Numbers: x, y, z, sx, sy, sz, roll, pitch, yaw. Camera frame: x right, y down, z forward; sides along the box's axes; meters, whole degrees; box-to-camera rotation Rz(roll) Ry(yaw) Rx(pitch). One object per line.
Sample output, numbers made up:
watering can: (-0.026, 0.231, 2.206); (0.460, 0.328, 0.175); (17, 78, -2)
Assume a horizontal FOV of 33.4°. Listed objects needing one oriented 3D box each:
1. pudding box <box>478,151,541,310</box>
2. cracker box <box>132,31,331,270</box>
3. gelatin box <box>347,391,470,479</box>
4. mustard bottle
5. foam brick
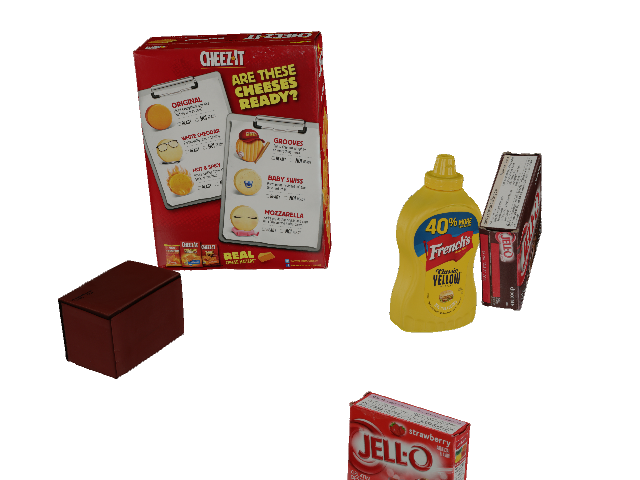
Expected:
pudding box: (0.166, -0.010, 0.927); (0.039, 0.090, 0.113); (6, 42, 17)
cracker box: (-0.075, -0.081, 0.988); (0.164, 0.214, 0.072); (-1, 23, 5)
gelatin box: (0.062, 0.159, 0.778); (0.089, 0.073, 0.030); (13, 20, 32)
mustard bottle: (0.128, 0.001, 1.153); (0.096, 0.192, 0.058); (-5, 19, -21)
foam brick: (-0.144, 0.056, 0.781); (0.053, 0.051, 0.078); (14, 29, 31)
